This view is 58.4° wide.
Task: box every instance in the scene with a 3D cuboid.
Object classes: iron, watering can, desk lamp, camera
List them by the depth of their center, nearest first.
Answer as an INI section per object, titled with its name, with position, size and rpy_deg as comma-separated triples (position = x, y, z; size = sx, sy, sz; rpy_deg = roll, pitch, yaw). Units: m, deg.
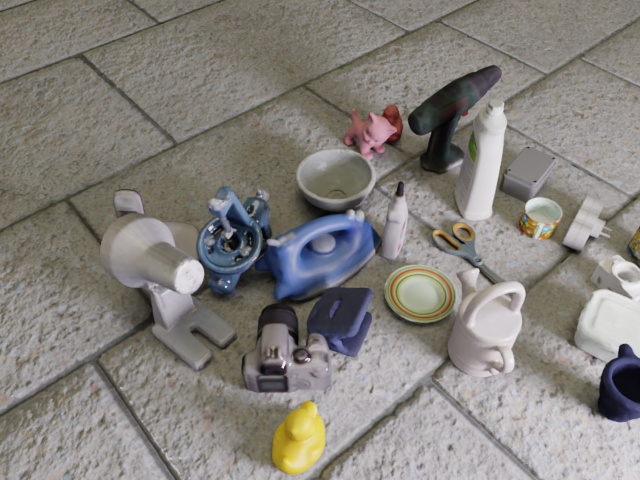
[watering can]
position = 0.264, 0.124, 0.917
size = 0.101, 0.194, 0.172
rpy_deg = -29, 54, -22
[camera]
position = -0.054, 0.169, 0.940
size = 0.143, 0.101, 0.136
rpy_deg = -1, 49, -1
[desk lamp]
position = -0.247, 0.076, 0.947
size = 0.202, 0.214, 0.118
rpy_deg = 31, 56, 25
[iron]
position = 0.010, 0.004, 1.058
size = 0.259, 0.141, 0.118
rpy_deg = -25, 53, -20

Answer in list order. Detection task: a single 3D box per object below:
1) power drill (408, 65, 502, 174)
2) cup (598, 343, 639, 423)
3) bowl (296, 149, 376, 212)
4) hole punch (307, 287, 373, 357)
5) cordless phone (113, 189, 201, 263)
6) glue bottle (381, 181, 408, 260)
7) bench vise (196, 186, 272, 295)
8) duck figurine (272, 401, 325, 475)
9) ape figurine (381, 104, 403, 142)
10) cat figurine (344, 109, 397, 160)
[power drill]
position = 0.286, -0.256, 1.240
size = 0.230, 0.208, 0.075
rpy_deg = -28, 54, -22
[cup]
position = 0.470, 0.230, 0.890
size = 0.091, 0.095, 0.118
rpy_deg = 5, 49, 5
[bowl]
position = 0.033, -0.114, 1.205
size = 0.167, 0.075, 0.167
rpy_deg = 0, 49, 0
[hole punch]
position = 0.032, 0.132, 0.980
size = 0.101, 0.091, 0.109
rpy_deg = 16, 51, 14
[cordless phone]
position = -0.297, -0.015, 1.046
size = 0.147, 0.185, 0.094
rpy_deg = -1, 49, 0
[glue bottle]
position = 0.144, -0.043, 1.078
size = 0.037, 0.173, 0.078
rpy_deg = 14, 50, 12
[bench vise]
position = -0.160, -0.035, 1.040
size = 0.121, 0.220, 0.207
rpy_deg = 3, 49, 3
[duck figurine]
position = -0.033, 0.287, 0.847
size = 0.077, 0.086, 0.105
rpy_deg = 20, 52, 17
[ape figurine]
position = 0.162, -0.275, 1.335
size = 0.076, 0.092, 0.077
rpy_deg = -24, 53, -19
[cat figurine]
position = 0.112, -0.250, 1.296
size = 0.067, 0.118, 0.127
rpy_deg = -31, 55, -24
